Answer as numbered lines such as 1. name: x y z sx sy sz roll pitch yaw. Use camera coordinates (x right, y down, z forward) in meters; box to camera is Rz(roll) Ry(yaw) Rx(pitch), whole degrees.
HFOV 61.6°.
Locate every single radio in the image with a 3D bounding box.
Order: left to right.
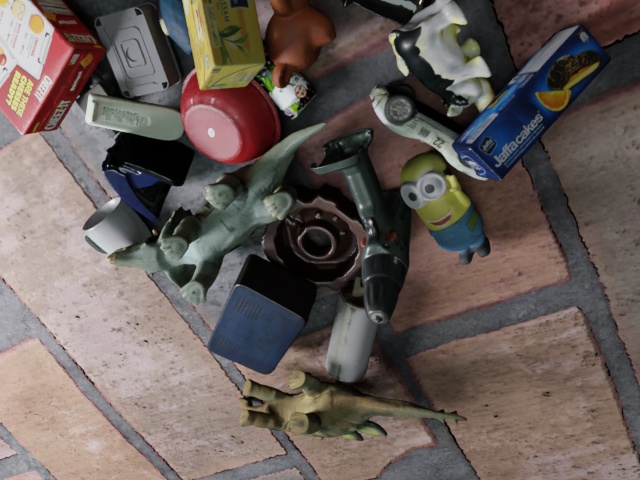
1. radio: -0.102 0.136 0.916 0.131 0.073 0.229 26 138 -4

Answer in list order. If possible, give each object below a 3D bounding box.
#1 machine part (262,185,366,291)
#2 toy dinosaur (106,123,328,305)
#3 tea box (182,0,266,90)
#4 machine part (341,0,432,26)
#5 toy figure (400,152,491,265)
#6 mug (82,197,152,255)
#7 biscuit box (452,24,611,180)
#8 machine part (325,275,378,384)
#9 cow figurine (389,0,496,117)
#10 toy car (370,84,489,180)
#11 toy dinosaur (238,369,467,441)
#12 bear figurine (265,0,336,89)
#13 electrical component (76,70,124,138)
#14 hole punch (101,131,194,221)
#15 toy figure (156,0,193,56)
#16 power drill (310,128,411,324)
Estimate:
1. machine part: -0.002 -0.003 0.859 0.179 0.056 0.179 6 121 9
2. toy dinosaur: -0.135 -0.042 0.809 0.405 0.192 0.131 -37 110 12
3. tea box: -0.124 -0.281 0.659 0.068 0.098 0.169 -13 94 -21
4. machine part: 0.075 -0.316 0.676 0.139 0.039 0.084 31 116 -5
5. toy figure: 0.181 -0.046 0.785 0.082 0.089 0.180 -38 116 13
6. mug: -0.342 -0.002 0.913 0.109 0.081 0.107 -29 120 19
7. biscuit box: 0.258 -0.166 0.664 0.062 0.059 0.202 42 92 -13
8. machine part: 0.059 0.160 0.927 0.079 0.079 0.243 11 120 5
9. cow figurine: 0.161 -0.214 0.681 0.098 0.068 0.167 -28 127 18
10. toy car: 0.156 -0.150 0.732 0.202 0.073 0.056 28 120 -5
11. toy dinosaur: 0.016 0.300 0.952 0.472 0.105 0.198 -12 151 44
12. bear figurine: -0.017 -0.288 0.639 0.132 0.120 0.195 6 132 24
13. electrical component: -0.328 -0.208 0.809 0.078 0.045 0.102 -26 113 32
14. hole punch: -0.266 -0.105 0.814 0.116 0.142 0.092 26 125 -18
15. toy figure: -0.199 -0.324 0.714 0.058 0.064 0.154 -3 121 57
16. power drill: 0.067 -0.032 0.720 0.086 0.232 0.207 -19 117 29
